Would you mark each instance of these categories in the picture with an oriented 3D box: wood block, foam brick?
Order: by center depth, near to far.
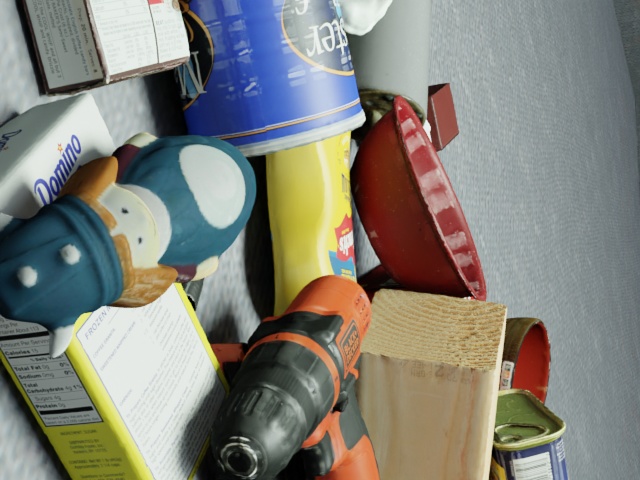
[{"bbox_3d":[0.070,0.148,0.723,0.090,0.090,0.206,-61,155,-62],"label":"wood block"},{"bbox_3d":[0.092,-0.110,0.981,0.078,0.053,0.051,-41,121,-63],"label":"foam brick"}]

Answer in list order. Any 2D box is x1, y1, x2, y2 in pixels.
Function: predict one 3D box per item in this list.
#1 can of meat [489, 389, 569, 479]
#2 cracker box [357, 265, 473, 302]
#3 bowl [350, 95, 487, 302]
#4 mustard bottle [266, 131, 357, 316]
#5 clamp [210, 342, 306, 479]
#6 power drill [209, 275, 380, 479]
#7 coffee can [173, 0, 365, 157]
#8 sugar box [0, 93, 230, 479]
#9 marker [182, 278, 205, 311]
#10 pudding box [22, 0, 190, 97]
[{"bbox_3d":[0.150,0.170,0.805,0.102,0.057,0.084,-135,-147,-76],"label":"can of meat"},{"bbox_3d":[0.091,0.125,0.883,0.164,0.072,0.214,-27,108,-66],"label":"cracker box"},{"bbox_3d":[0.065,-0.020,0.771,0.162,0.055,0.162,59,16,-29],"label":"bowl"},{"bbox_3d":[-0.004,0.001,0.704,0.096,0.058,0.191,35,51,-77],"label":"mustard bottle"},{"bbox_3d":[-0.027,0.143,0.636,0.210,0.036,0.164,65,27,-44],"label":"clamp"},{"bbox_3d":[0.003,0.131,0.577,0.184,0.057,0.187,-50,132,-63],"label":"power drill"},{"bbox_3d":[-0.038,-0.124,0.601,0.102,0.103,0.140,-40,120,-64],"label":"coffee can"},{"bbox_3d":[-0.101,0.034,0.478,0.176,0.048,0.093,67,26,-26],"label":"sugar box"},{"bbox_3d":[-0.065,-0.004,0.612,0.121,0.020,0.020,-74,149,-43],"label":"marker"},{"bbox_3d":[-0.109,-0.133,0.518,0.090,0.039,0.113,-37,116,-64],"label":"pudding box"}]
